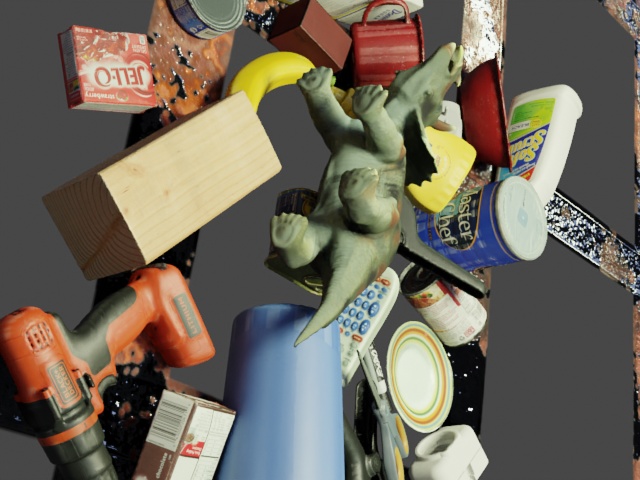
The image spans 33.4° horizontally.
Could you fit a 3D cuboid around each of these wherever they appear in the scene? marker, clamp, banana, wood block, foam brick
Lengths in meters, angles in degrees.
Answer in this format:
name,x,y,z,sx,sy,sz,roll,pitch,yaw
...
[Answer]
name,x,y,z,sx,sy,sz,roll,pitch,yaw
marker,0.059,0.143,1.213,0.020,0.020,0.121,-18,92,-49
clamp,0.073,0.012,1.222,0.164,0.036,0.210,-28,78,-23
clamp,0.048,0.235,1.159,0.120,0.039,0.171,-27,107,-57
banana,-0.055,-0.168,1.144,0.197,0.070,0.037,-37,147,-51
wood block,-0.141,-0.054,0.997,0.205,0.091,0.090,-40,109,-46
foam brick,-0.010,-0.229,1.219,0.078,0.053,0.051,43,49,-32

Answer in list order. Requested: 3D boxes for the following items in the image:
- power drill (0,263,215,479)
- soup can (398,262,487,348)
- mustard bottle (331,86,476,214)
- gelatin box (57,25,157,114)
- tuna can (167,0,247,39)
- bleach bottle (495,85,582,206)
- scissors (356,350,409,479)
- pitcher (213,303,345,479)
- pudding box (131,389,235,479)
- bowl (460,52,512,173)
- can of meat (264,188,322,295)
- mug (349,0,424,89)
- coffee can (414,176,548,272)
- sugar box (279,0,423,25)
name,x,y,z,sx,sy,sz,roll,pitch,yaw
power drill,-0.177,0.116,0.934,0.187,0.057,0.184,-35,109,-48
soup can,0.149,0.074,1.296,0.102,0.069,0.068,49,48,-27
mustard bottle,0.085,-0.120,1.261,0.191,0.058,0.096,35,81,-9
gelatin box,-0.199,-0.160,1.009,0.089,0.030,0.073,-3,81,-48
tuna can,-0.120,-0.255,1.121,0.086,0.034,0.086,16,67,-44
bleach bottle,0.295,-0.098,1.478,0.068,0.103,0.250,47,47,-38
scissors,0.067,0.202,1.142,0.201,0.016,0.096,60,25,-54
pitcher,-0.036,0.194,1.027,0.144,0.149,0.243,16,64,-28
pudding box,-0.123,0.194,0.938,0.113,0.039,0.090,-69,158,-8
bowl,0.219,-0.166,1.421,0.162,0.055,0.162,-7,90,-80
can of meat,-0.007,0.001,1.154,0.102,0.058,0.084,32,54,-39
mug,0.078,-0.230,1.264,0.093,0.081,0.117,-95,-178,-55
coffee can,0.192,-0.013,1.312,0.102,0.141,0.103,16,67,-44
sugar box,0.032,-0.298,1.255,0.175,0.094,0.048,3,76,-48
